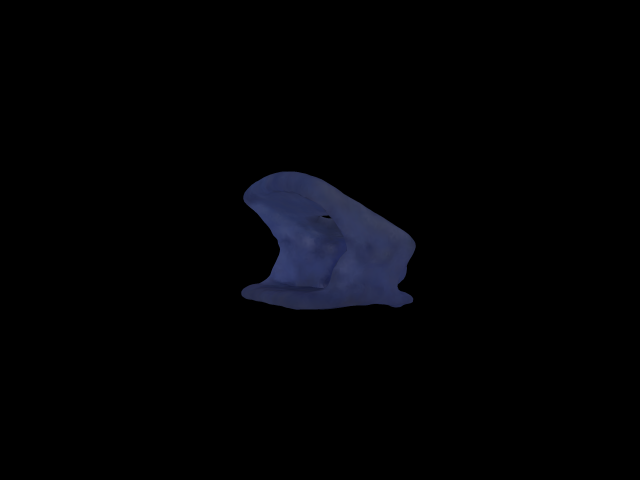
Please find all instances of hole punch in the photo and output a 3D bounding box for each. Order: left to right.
[{"bbox_3d":[0.004,0.001,0.400,0.101,0.091,0.108,0,0,-31],"label":"hole punch"}]
